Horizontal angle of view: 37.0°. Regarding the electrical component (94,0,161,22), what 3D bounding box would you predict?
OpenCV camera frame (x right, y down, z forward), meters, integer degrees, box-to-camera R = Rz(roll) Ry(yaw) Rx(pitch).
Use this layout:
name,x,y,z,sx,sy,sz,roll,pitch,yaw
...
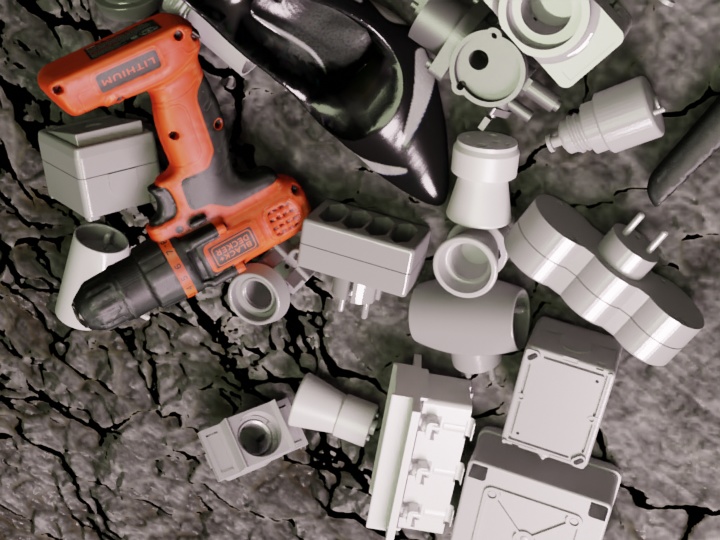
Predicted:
name,x,y,z,sx,sy,sz,roll,pitch,yaw
electrical component,-0.164,-0.207,0.746,0.048,0.066,0.055,11,135,15

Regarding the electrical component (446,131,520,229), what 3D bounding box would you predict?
name,x,y,z,sx,sy,sz,roll,pitch,yaw
electrical component,0.083,-0.061,0.723,0.045,0.045,0.055,11,116,16

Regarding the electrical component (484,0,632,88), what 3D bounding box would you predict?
name,x,y,z,sx,sy,sz,roll,pitch,yaw
electrical component,0.117,-0.163,0.658,0.089,0.055,0.050,47,120,-4

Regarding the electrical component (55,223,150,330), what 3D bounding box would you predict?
name,x,y,z,sx,sy,sz,roll,pitch,yaw
electrical component,-0.201,0.014,0.865,0.079,0.043,0.077,27,119,8

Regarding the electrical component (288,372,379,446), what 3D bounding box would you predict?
name,x,y,z,sx,sy,sz,roll,pitch,yaw
electrical component,-0.018,0.112,0.841,0.065,0.044,0.044,20,118,7

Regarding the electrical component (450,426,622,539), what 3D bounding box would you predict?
name,x,y,z,sx,sy,sz,roll,pitch,yaw
electrical component,0.129,0.187,0.808,0.109,0.056,0.108,16,117,14

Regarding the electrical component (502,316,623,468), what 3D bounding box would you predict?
name,x,y,z,sx,sy,sz,roll,pitch,yaw
electrical component,0.141,0.089,0.757,0.062,0.061,0.096,17,118,13

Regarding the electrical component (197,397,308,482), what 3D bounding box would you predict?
name,x,y,z,sx,sy,sz,roll,pitch,yaw
electrical component,-0.089,0.138,0.861,0.042,0.081,0.064,65,150,12

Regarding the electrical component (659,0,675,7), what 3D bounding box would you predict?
name,x,y,z,sx,sy,sz,roll,pitch,yaw
electrical component,0.199,-0.190,0.624,0.040,0.040,0.078,33,120,5

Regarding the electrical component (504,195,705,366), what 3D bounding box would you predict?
name,x,y,z,sx,sy,sz,roll,pitch,yaw
electrical component,0.171,-0.005,0.709,0.138,0.052,0.073,37,120,2

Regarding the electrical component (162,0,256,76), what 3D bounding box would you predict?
name,x,y,z,sx,sy,sz,roll,pitch,yaw
electrical component,-0.099,-0.177,0.742,0.081,0.043,0.043,40,120,0

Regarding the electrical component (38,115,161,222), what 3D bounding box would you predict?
name,x,y,z,sx,sy,sz,roll,pitch,yaw
electrical component,-0.195,-0.082,0.796,0.096,0.062,0.061,25,127,51

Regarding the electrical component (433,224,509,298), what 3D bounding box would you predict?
name,x,y,z,sx,sy,sz,roll,pitch,yaw
electrical component,0.079,-0.012,0.740,0.045,0.055,0.045,8,115,18

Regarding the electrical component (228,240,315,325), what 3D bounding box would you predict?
name,x,y,z,sx,sy,sz,roll,pitch,yaw
electrical component,-0.069,0.011,0.806,0.048,0.055,0.066,45,120,-3

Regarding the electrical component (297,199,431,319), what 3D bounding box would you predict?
name,x,y,z,sx,sy,sz,roll,pitch,yaw
electrical component,0.000,0.000,0.780,0.083,0.047,0.075,17,117,13

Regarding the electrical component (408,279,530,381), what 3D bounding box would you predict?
name,x,y,z,sx,sy,sz,roll,pitch,yaw
electrical component,0.081,0.047,0.772,0.077,0.043,0.079,3,125,25

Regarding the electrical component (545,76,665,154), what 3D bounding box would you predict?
name,x,y,z,sx,sy,sz,roll,pitch,yaw
electrical component,0.156,-0.093,0.683,0.078,0.040,0.040,-19,105,27

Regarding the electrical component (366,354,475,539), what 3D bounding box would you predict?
name,x,y,z,sx,sy,sz,roll,pitch,yaw
electrical component,0.046,0.137,0.810,0.063,0.078,0.121,9,117,-1
